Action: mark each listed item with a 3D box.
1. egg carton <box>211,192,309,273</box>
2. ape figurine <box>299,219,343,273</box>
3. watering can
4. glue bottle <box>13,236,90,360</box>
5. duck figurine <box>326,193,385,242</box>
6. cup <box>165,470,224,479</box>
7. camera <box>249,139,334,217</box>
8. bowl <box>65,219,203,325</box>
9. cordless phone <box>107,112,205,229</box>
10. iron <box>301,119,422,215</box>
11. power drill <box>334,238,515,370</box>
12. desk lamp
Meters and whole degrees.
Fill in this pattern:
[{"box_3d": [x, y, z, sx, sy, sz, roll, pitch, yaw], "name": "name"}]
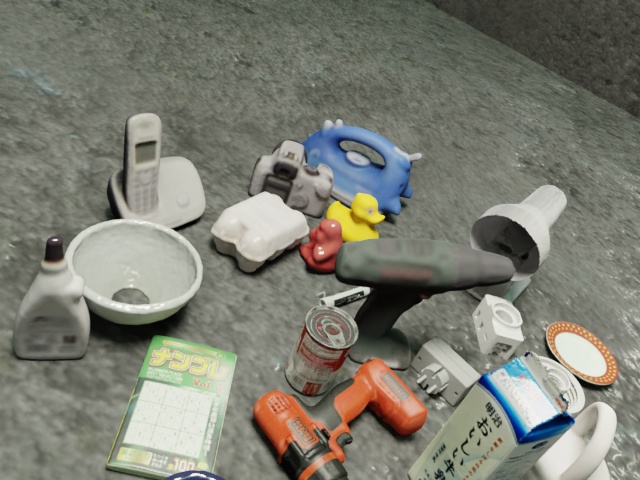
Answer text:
[{"box_3d": [-0.093, -0.016, 0.901, 0.107, 0.069, 0.151, 36, 39, 17], "name": "egg carton"}, {"box_3d": [0.008, 0.003, 0.911, 0.076, 0.092, 0.078, 26, 37, 4], "name": "ape figurine"}, {"box_3d": [0.281, 0.260, 0.650, 0.173, 0.194, 0.101, 20, 37, -4], "name": "watering can"}, {"box_3d": [-0.286, 0.063, 0.616, 0.078, 0.173, 0.037, 5, 40, -21], "name": "glue bottle"}, {"box_3d": [0.066, -0.045, 1.007, 0.104, 0.086, 0.078, 32, 38, 13], "name": "duck figurine"}, {"box_3d": [-0.112, 0.279, 0.504, 0.092, 0.095, 0.117, -6, 45, -33], "name": "cup"}, {"box_3d": [-0.043, -0.130, 1.043, 0.143, 0.101, 0.137, 18, 37, -7], "name": "camera"}, {"box_3d": [-0.239, 0.052, 0.735, 0.168, 0.074, 0.167, 14, 37, -11], "name": "bowl"}, {"box_3d": [-0.232, -0.104, 0.841, 0.094, 0.185, 0.148, 39, 40, 22], "name": "cordless phone"}, {"box_3d": [0.066, -0.158, 1.100, 0.258, 0.141, 0.119, 29, 37, 8], "name": "iron"}, {"box_3d": [0.118, 0.081, 0.775, 0.230, 0.208, 0.075, 12, 38, -14], "name": "power drill"}, {"box_3d": [0.322, 0.012, 0.963, 0.117, 0.213, 0.204, 39, 39, 20], "name": "desk lamp"}]
